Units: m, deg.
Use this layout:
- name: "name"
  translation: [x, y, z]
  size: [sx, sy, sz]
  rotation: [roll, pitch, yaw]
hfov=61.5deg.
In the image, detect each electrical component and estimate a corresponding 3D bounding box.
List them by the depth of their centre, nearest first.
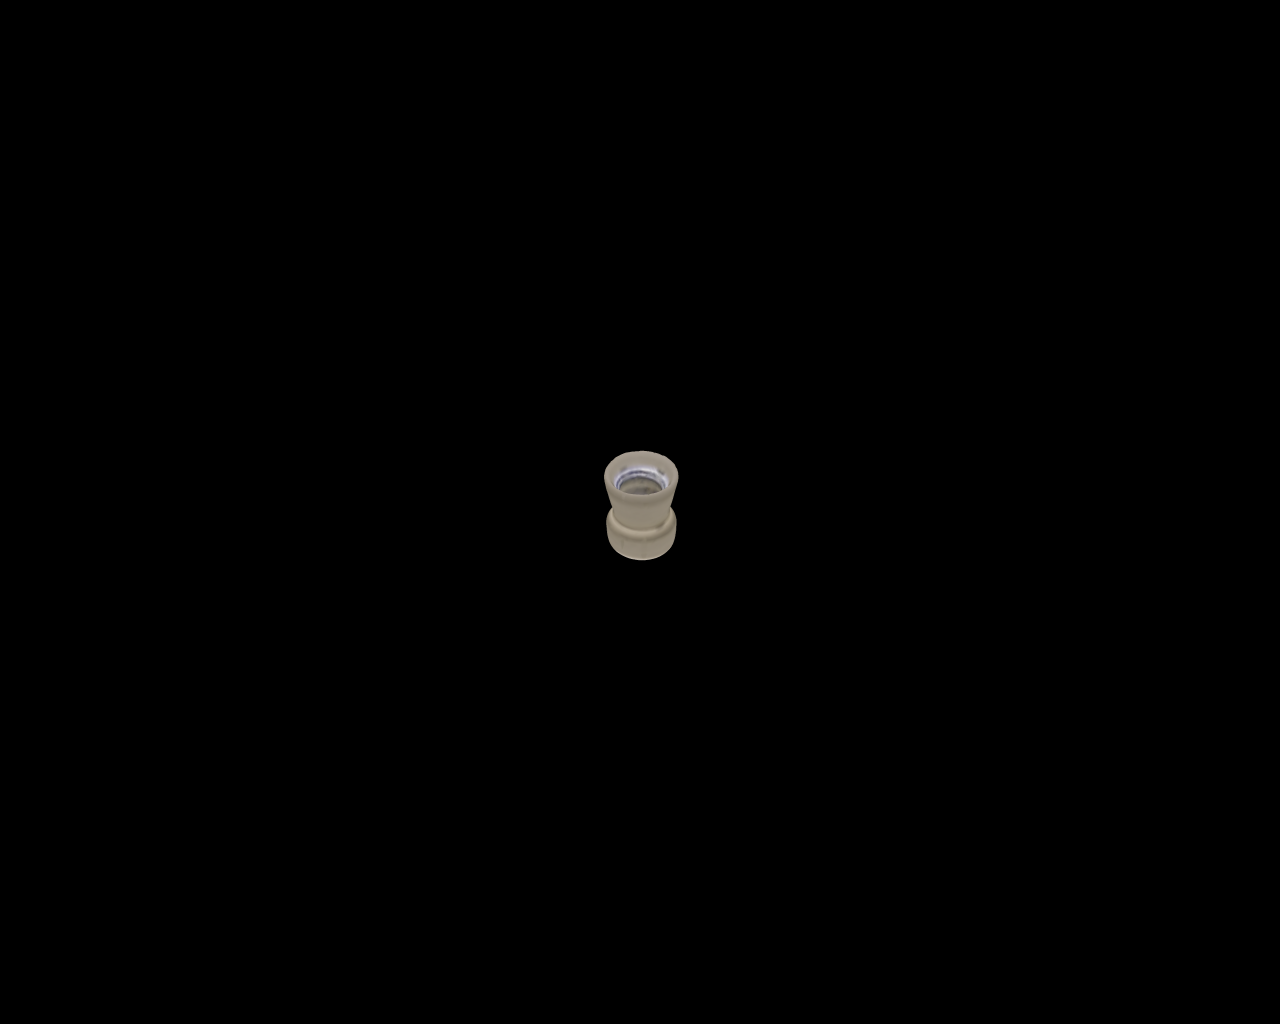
- name: "electrical component"
  translation: [0.001, -0.003, 0.650]
  size: [0.045, 0.055, 0.045]
  rotation: [0, 40, 0]
